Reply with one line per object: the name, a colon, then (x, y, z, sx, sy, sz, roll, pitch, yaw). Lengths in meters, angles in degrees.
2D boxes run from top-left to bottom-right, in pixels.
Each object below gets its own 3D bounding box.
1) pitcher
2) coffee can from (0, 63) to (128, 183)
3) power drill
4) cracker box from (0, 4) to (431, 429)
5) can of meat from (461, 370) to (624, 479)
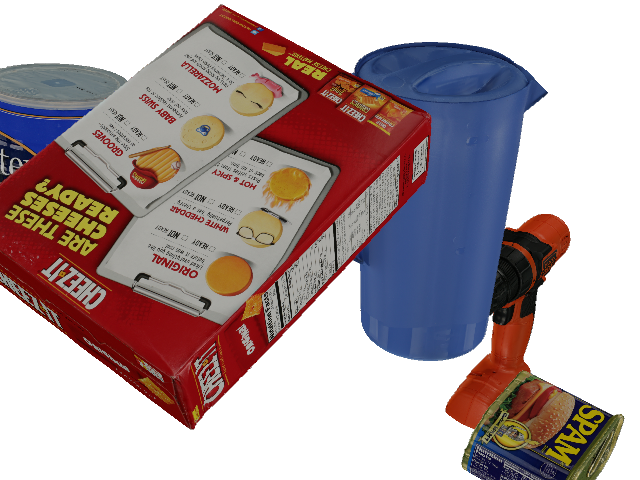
pitcher: (0.079, -0.028, 0.856, 0.149, 0.243, 0.144, 19, 33, 29)
coffee can: (-0.195, -0.051, 0.792, 0.103, 0.140, 0.103, 5, 22, -2)
power drill: (0.166, 0.081, 0.986, 0.057, 0.188, 0.184, 25, 32, 27)
cracker box: (-0.064, -0.023, 0.610, 0.164, 0.213, 0.072, 32, -28, 24)
can of meat: (0.167, 0.153, 0.804, 0.084, 0.057, 0.101, 26, 41, 26)
